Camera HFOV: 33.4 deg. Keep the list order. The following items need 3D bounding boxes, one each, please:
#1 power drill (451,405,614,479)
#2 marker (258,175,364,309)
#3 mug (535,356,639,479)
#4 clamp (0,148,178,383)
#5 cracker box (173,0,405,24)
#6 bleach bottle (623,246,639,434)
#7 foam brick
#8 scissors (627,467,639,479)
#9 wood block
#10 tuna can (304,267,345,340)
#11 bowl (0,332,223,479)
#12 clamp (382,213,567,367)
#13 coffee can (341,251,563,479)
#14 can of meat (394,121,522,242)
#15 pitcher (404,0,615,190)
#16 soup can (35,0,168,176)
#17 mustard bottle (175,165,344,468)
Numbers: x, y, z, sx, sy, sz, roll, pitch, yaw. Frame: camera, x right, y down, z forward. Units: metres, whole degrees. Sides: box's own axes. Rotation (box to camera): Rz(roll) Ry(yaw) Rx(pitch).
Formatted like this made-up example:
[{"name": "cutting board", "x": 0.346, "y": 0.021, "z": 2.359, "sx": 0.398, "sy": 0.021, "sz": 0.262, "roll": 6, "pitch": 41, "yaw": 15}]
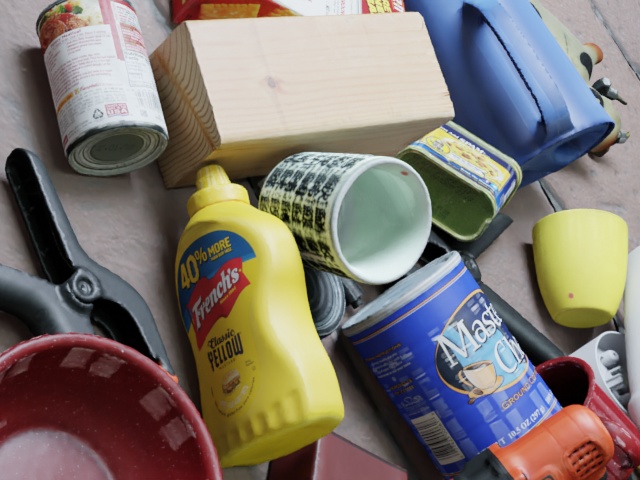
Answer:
[{"name": "power drill", "x": 0.145, "y": 0.226, "z": 0.726, "sx": 0.187, "sy": 0.184, "sz": 0.057, "roll": 56, "pitch": 0, "yaw": -23}, {"name": "marker", "x": -0.005, "y": 0.001, "z": 0.809, "sx": 0.121, "sy": 0.020, "sz": 0.020, "roll": 54, "pitch": 39, "yaw": -2}, {"name": "mug", "x": 0.210, "y": 0.155, "z": 0.852, "sx": 0.081, "sy": 0.117, "sz": 0.093, "roll": 45, "pitch": 69, "yaw": -21}, {"name": "clamp", "x": -0.154, "y": 0.035, "z": 0.614, "sx": 0.171, "sy": 0.039, "sz": 0.120, "roll": 51, "pitch": 40, "yaw": -6}, {"name": "cracker box", "x": -0.025, "y": -0.225, "z": 0.906, "sx": 0.213, "sy": 0.072, "sz": 0.164, "roll": 18, "pitch": 53, "yaw": -39}, {"name": "bleach bottle", "x": 0.315, "y": 0.111, "z": 0.938, "sx": 0.102, "sy": 0.068, "sz": 0.250, "roll": 34, "pitch": 41, "yaw": -15}, {"name": "foam brick", "x": 0.010, "y": 0.163, "z": 0.684, "sx": 0.078, "sy": 0.053, "sz": 0.051, "roll": 32, "pitch": 45, "yaw": -25}, {"name": "scissors", "x": 0.303, "y": 0.274, "z": 0.939, "sx": 0.096, "sy": 0.016, "sz": 0.201, "roll": 31, "pitch": 45, "yaw": -25}, {"name": "wood block", "x": -0.016, "y": -0.105, "z": 0.776, "sx": 0.205, "sy": 0.090, "sz": 0.091, "roll": -10, "pitch": 78, "yaw": -36}, {"name": "tuna can", "x": -0.023, "y": 0.036, "z": 0.753, "sx": 0.086, "sy": 0.034, "sz": 0.086, "roll": 26, "pitch": 47, "yaw": -32}, {"name": "bowl", "x": -0.129, "y": 0.133, "z": 0.559, "sx": 0.161, "sy": 0.055, "sz": 0.162, "roll": 26, "pitch": 48, "yaw": -32}, {"name": "clamp", "x": 0.121, "y": 0.038, "z": 0.894, "sx": 0.209, "sy": 0.036, "sz": 0.164, "roll": 6, "pitch": 51, "yaw": -42}, {"name": "coffee can", "x": 0.096, "y": 0.094, "z": 0.781, "sx": 0.140, "sy": 0.103, "sz": 0.102, "roll": 56, "pitch": 39, "yaw": 0}, {"name": "can of meat", "x": 0.113, "y": -0.052, "z": 0.910, "sx": 0.102, "sy": 0.057, "sz": 0.083, "roll": 33, "pitch": 31, "yaw": 7}, {"name": "pitcher", "x": 0.165, "y": -0.174, "z": 1.014, "sx": 0.144, "sy": 0.149, "sz": 0.243, "roll": -16, "pitch": 73, "yaw": -43}, {"name": "soup can", "x": -0.143, "y": -0.102, "z": 0.700, "sx": 0.068, "sy": 0.069, "sz": 0.102, "roll": 3, "pitch": 62, "yaw": -45}, {"name": "mustard bottle", "x": -0.049, "y": 0.039, "z": 0.675, "sx": 0.058, "sy": 0.096, "sz": 0.191, "roll": 6, "pitch": 60, "yaw": -43}]
